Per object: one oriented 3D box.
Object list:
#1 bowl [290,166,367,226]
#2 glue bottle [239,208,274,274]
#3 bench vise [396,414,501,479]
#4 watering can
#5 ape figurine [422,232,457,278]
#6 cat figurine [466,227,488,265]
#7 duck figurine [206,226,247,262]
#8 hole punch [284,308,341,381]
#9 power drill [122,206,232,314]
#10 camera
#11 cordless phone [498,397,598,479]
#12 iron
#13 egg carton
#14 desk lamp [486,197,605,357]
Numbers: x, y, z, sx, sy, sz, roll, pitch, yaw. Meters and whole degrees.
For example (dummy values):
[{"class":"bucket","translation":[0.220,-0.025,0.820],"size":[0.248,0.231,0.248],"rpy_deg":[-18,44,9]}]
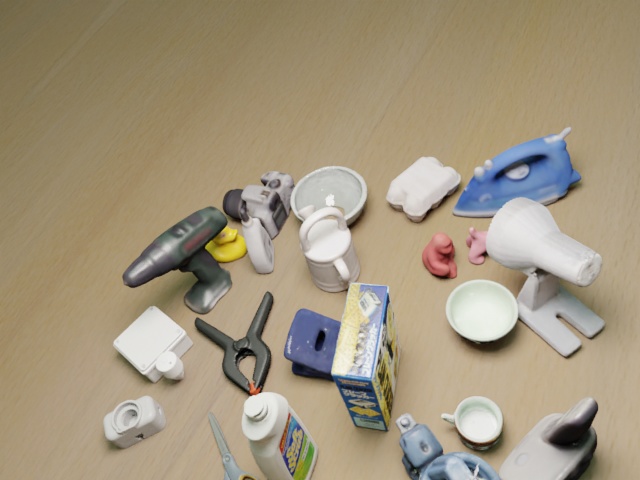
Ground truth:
[{"class":"bowl","translation":[0.024,-0.076,1.236],"size":[0.167,0.075,0.167],"rpy_deg":[-7,52,9]},{"class":"glue bottle","translation":[-0.132,-0.007,1.159],"size":[0.037,0.173,0.078],"rpy_deg":[-7,52,9]},{"class":"bench vise","translation":[0.165,0.331,0.795],"size":[0.206,0.220,0.122],"rpy_deg":[30,65,31]},{"class":"watering can","translation":[0.008,0.005,1.101],"size":[0.172,0.194,0.101],"rpy_deg":[32,66,32]},{"class":"ape figurine","translation":[0.232,0.022,1.097],"size":[0.076,0.092,0.078],"rpy_deg":[24,63,29]},{"class":"cat figurine","translation":[0.341,-0.017,1.083],"size":[0.127,0.118,0.067],"rpy_deg":[-10,52,7]},{"class":"duck figurine","translation":[-0.215,-0.004,1.234],"size":[0.104,0.086,0.077],"rpy_deg":[2,54,15]},{"class":"hole punch","translation":[-0.003,0.186,1.032],"size":[0.101,0.091,0.109],"rpy_deg":[6,55,18]},{"class":"power drill","translation":[-0.258,0.052,1.123],"size":[0.075,0.209,0.230],"rpy_deg":[25,63,29]},{"class":"camera","translation":[-0.141,-0.092,1.273],"size":[0.136,0.101,0.143],"rpy_deg":[12,57,22]},{"class":"cordless phone","translation":[0.327,0.292,0.807],"size":[0.148,0.185,0.093],"rpy_deg":[-42,55,-18]},{"class":"iron","translation":[0.386,-0.136,1.148],"size":[0.258,0.142,0.118],"rpy_deg":[-20,51,-1]},{"class":"egg carton","translation":[0.218,-0.111,1.217],"size":[0.150,0.069,0.107],"rpy_deg":[-40,54,-17]},{"class":"desk lamp","translation":[0.382,0.054,0.957],"size":[0.118,0.214,0.202],"rpy_deg":[-35,53,-13]}]
